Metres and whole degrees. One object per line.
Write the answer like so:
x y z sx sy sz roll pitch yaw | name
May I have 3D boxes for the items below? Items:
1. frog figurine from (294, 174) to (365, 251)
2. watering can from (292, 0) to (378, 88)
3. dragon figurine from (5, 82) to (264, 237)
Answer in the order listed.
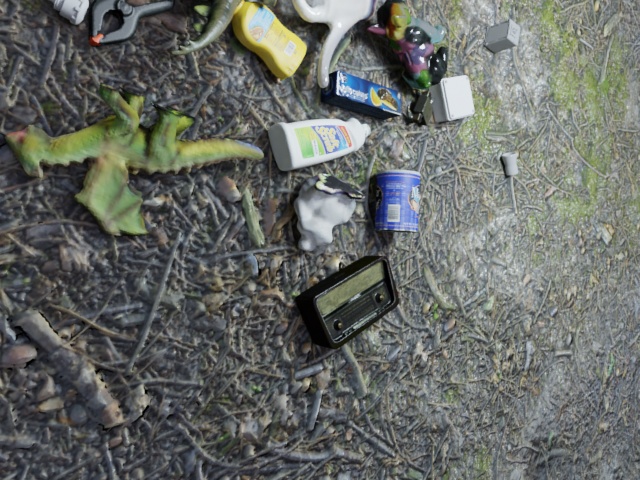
0.003 -0.056 1.107 0.137 0.125 0.157 0 125 -44 | frog figurine
0.031 -0.509 1.120 0.226 0.103 0.346 -17 97 -36 | watering can
-0.306 -0.122 0.888 0.407 0.123 0.242 20 94 -32 | dragon figurine
